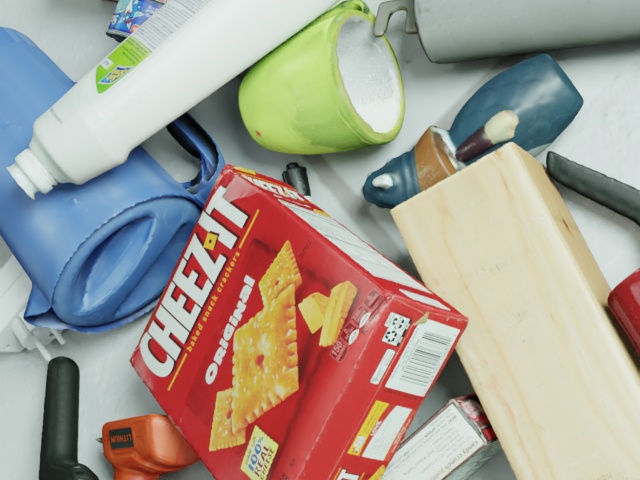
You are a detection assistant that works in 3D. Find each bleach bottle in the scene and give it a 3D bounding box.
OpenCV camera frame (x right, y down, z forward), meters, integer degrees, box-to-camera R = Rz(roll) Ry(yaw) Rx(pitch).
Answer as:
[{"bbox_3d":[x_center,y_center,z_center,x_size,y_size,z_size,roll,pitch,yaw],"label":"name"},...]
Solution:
[{"bbox_3d":[-0.104,-0.119,0.720,0.250,0.068,0.103,-39,28,-5],"label":"bleach bottle"}]

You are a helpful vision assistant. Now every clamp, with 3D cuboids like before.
[{"bbox_3d":[0.232,-0.026,0.645,0.120,0.039,0.171,-46,73,24],"label":"clamp"},{"bbox_3d":[-0.203,0.203,0.785,0.165,0.036,0.210,-61,32,12],"label":"clamp"}]

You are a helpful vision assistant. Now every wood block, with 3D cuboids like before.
[{"bbox_3d":[0.136,0.056,0.653,0.090,0.090,0.206,-30,72,19],"label":"wood block"}]

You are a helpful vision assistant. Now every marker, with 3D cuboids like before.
[{"bbox_3d":[-0.005,0.001,0.768,0.020,0.020,0.121,-21,75,22],"label":"marker"}]

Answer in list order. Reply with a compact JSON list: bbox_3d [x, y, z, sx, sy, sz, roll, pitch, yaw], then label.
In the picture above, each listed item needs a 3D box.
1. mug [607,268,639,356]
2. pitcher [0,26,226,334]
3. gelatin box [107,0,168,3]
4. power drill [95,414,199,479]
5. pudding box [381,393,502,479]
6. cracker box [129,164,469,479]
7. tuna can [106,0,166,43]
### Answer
[{"bbox_3d":[0.223,0.038,0.584,0.117,0.093,0.081,-35,72,17],"label":"mug"},{"bbox_3d":[-0.196,-0.061,0.816,0.243,0.148,0.145,46,126,26],"label":"pitcher"},{"bbox_3d":[-0.159,-0.205,0.835,0.089,0.073,0.030,17,92,26],"label":"gelatin box"},{"bbox_3d":[-0.119,0.216,0.728,0.185,0.057,0.187,-19,59,56],"label":"power drill"},{"bbox_3d":[0.068,0.144,0.676,0.114,0.089,0.039,-46,69,15],"label":"pudding box"},{"bbox_3d":[-0.027,0.066,0.679,0.214,0.072,0.164,38,104,50],"label":"cracker box"},{"bbox_3d":[-0.114,-0.154,0.801,0.086,0.086,0.034,22,92,26],"label":"tuna can"}]
